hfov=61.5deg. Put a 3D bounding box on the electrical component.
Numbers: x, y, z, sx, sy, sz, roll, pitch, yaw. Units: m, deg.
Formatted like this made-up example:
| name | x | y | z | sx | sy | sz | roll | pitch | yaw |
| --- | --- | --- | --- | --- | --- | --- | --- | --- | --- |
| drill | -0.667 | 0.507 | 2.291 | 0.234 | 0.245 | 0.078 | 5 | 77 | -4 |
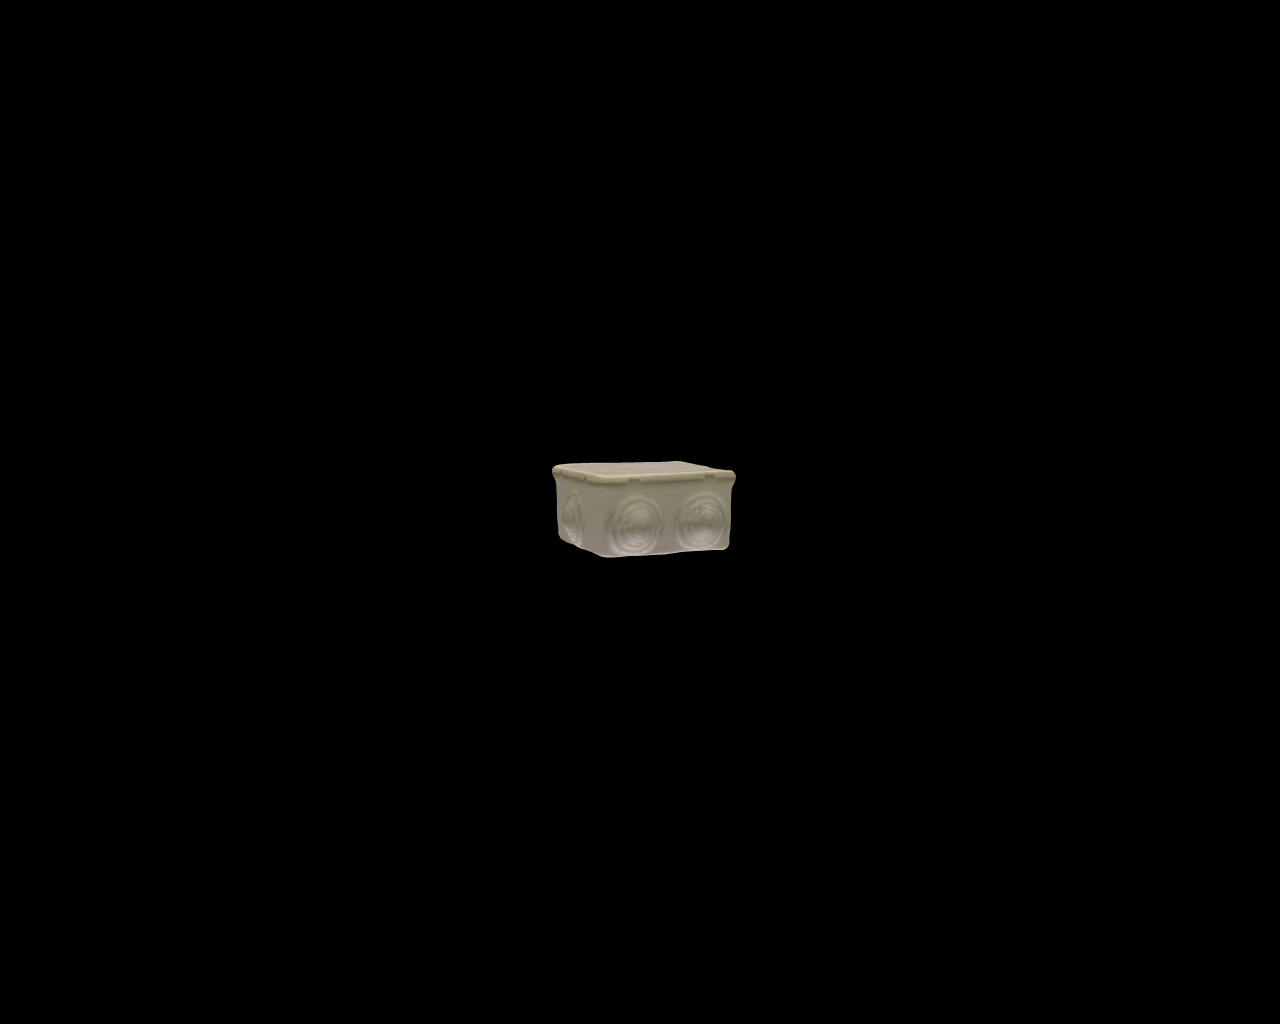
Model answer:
| name | x | y | z | sx | sy | sz | roll | pitch | yaw |
| --- | --- | --- | --- | --- | --- | --- | --- | --- | --- |
| electrical component | 0.001 | -0.003 | 0.650 | 0.100 | 0.048 | 0.100 | -3 | 8 | -22 |
